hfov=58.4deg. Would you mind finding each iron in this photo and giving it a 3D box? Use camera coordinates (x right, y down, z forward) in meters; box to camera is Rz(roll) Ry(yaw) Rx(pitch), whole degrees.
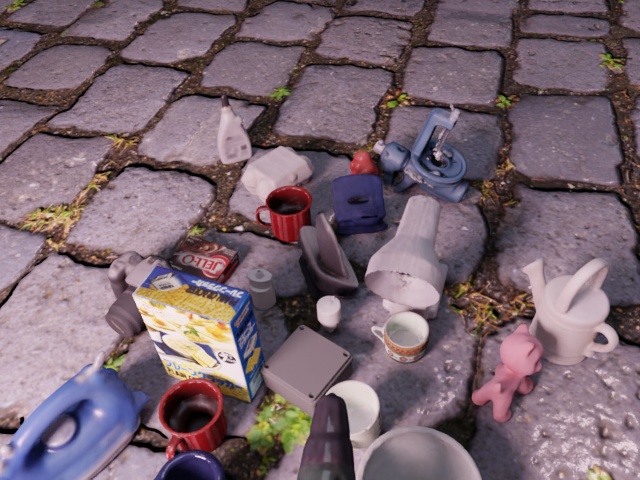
[{"bbox_3d":[-0.375,0.277,0.812,0.118,0.141,0.259,25,52,25],"label":"iron"}]

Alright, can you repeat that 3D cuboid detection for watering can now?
[{"bbox_3d":[0.392,0.099,0.903,0.172,0.194,0.101,26,52,26],"label":"watering can"}]

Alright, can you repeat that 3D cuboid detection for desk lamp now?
[{"bbox_3d":[0.154,0.044,0.959,0.117,0.214,0.203,12,47,15],"label":"desk lamp"}]

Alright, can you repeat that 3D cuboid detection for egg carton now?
[{"bbox_3d":[-0.091,-0.144,1.260,0.107,0.069,0.150,34,56,31],"label":"egg carton"}]

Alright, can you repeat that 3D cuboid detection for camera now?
[{"bbox_3d":[-0.328,0.094,1.018,0.142,0.101,0.137,19,50,21],"label":"camera"}]

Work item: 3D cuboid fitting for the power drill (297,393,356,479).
[{"bbox_3d":[0.008,0.332,0.687,0.075,0.209,0.229,1,46,5],"label":"power drill"}]

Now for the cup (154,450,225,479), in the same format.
[{"bbox_3d":[-0.179,0.345,0.766,0.118,0.095,0.091,-8,45,-4],"label":"cup"}]

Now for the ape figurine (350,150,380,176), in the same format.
[{"bbox_3d":[0.092,-0.156,1.245,0.076,0.092,0.078,4,46,8],"label":"ape figurine"}]

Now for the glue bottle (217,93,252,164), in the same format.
[{"bbox_3d":[-0.203,-0.256,1.304,0.078,0.173,0.037,-17,47,-12],"label":"glue bottle"}]

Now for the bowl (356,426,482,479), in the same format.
[{"bbox_3d":[0.130,0.342,0.765,0.167,0.075,0.167,-2,45,2],"label":"bowl"}]

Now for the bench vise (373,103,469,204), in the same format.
[{"bbox_3d":[0.207,-0.178,1.170,0.207,0.220,0.121,6,46,9],"label":"bench vise"}]

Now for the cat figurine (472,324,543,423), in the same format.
[{"bbox_3d":[0.293,0.194,0.870,0.067,0.118,0.128,31,55,29],"label":"cat figurine"}]

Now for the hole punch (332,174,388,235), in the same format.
[{"bbox_3d":[0.081,-0.073,1.164,0.108,0.091,0.101,-6,45,-2],"label":"hole punch"}]

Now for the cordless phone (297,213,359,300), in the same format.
[{"bbox_3d":[0.009,0.004,1.027,0.094,0.185,0.147,-17,47,-12],"label":"cordless phone"}]
